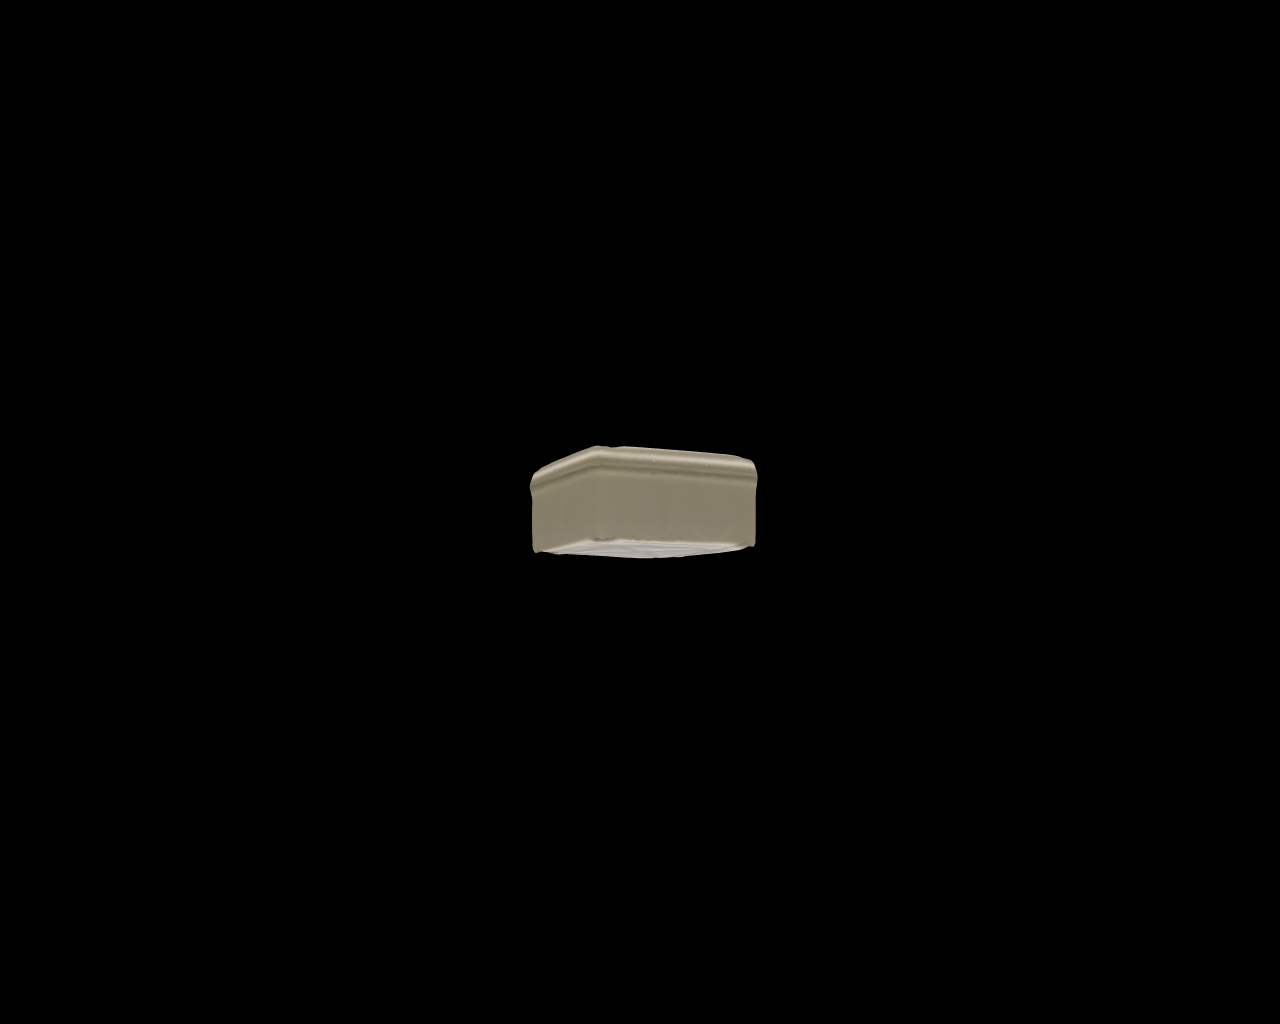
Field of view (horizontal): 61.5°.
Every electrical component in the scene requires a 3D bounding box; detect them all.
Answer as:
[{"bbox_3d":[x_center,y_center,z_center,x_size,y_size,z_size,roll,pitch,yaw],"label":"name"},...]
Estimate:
[{"bbox_3d":[0.001,-0.003,0.650,0.109,0.056,0.108,4,-8,-27],"label":"electrical component"}]
